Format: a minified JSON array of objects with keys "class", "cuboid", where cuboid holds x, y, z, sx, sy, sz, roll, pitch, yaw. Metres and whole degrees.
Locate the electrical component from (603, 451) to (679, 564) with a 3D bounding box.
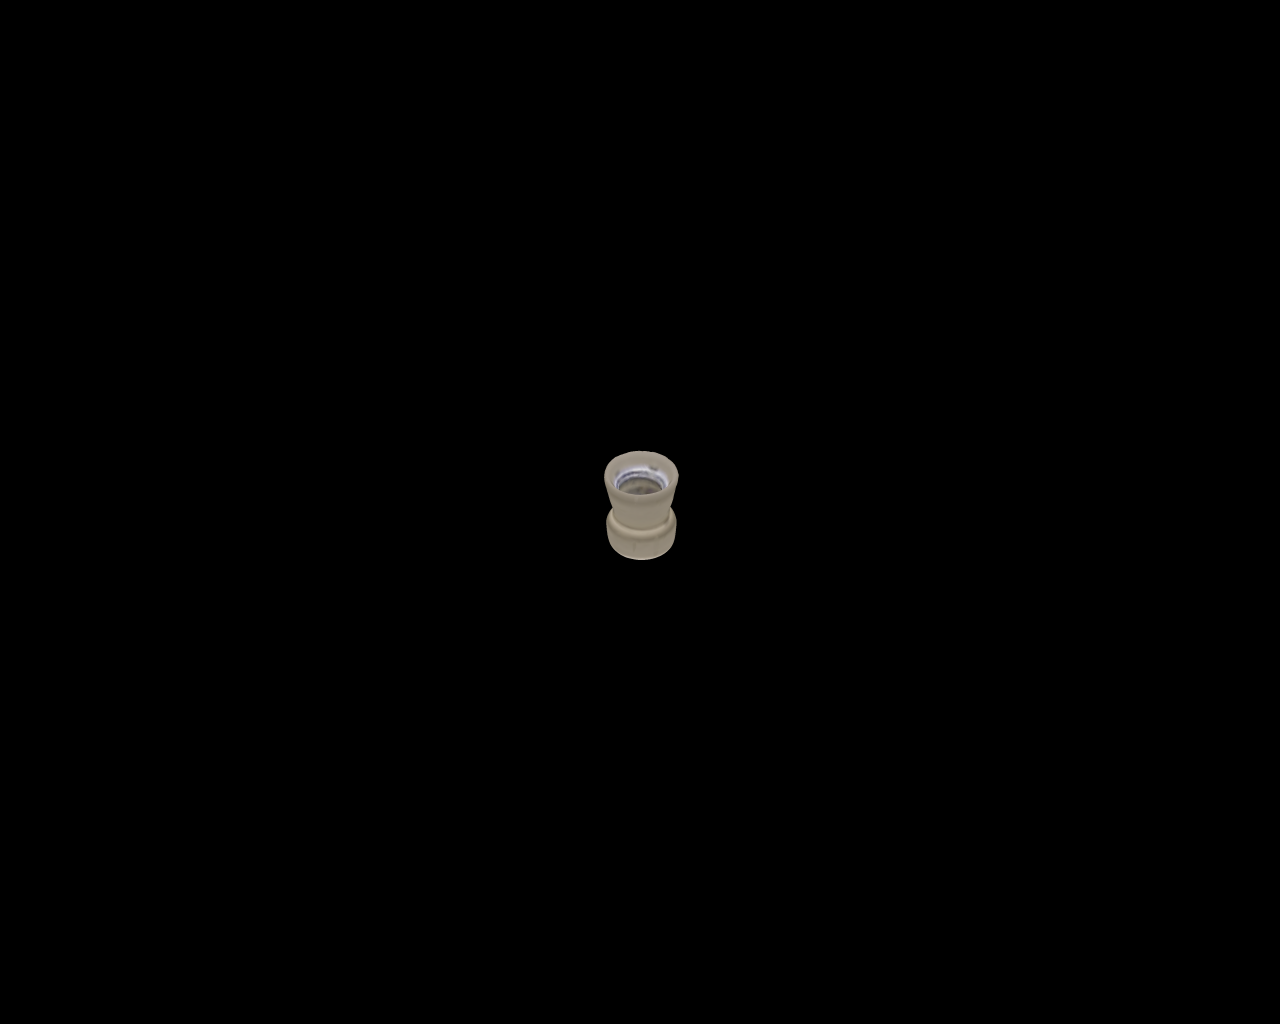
[{"class":"electrical component","cuboid":[0.001,-0.003,0.650,0.045,0.055,0.045,0,40,0]}]
